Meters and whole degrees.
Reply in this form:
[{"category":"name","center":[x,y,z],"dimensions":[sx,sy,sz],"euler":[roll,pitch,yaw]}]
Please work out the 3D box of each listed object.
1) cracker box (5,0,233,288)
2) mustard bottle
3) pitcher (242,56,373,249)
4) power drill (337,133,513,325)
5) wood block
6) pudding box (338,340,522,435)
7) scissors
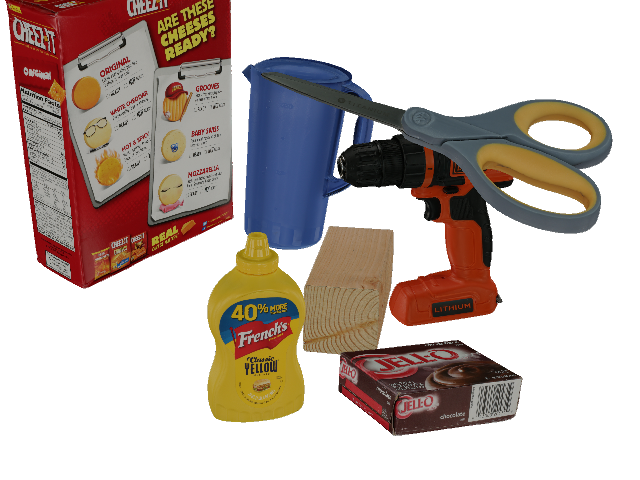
[{"category":"cracker box","center":[-0.147,-0.093,0.819],"dimensions":[0.072,0.214,0.163],"euler":[22,35,35]},{"category":"mustard bottle","center":[-0.063,0.083,1.050],"dimensions":[0.096,0.192,0.058],"euler":[-4,22,-13]},{"category":"pitcher","center":[-0.028,-0.113,1.416],"dimensions":[0.144,0.243,0.149],"euler":[-2,24,-22]},{"category":"power drill","center":[0.105,-0.014,1.008],"dimensions":[0.184,0.188,0.057],"euler":[-6,26,-12]},{"category":"wood block","center":[0.039,0.060,1.355],"dimensions":[0.091,0.090,0.206],"euler":[4,21,7]},{"category":"pudding box","center":[0.082,0.111,0.819],"dimensions":[0.113,0.039,0.090],"euler":[-1,15,-26]},{"category":"scissors","center":[0.073,-0.070,0.591],"dimensions":[0.202,0.016,0.096],"euler":[34,57,23]}]
